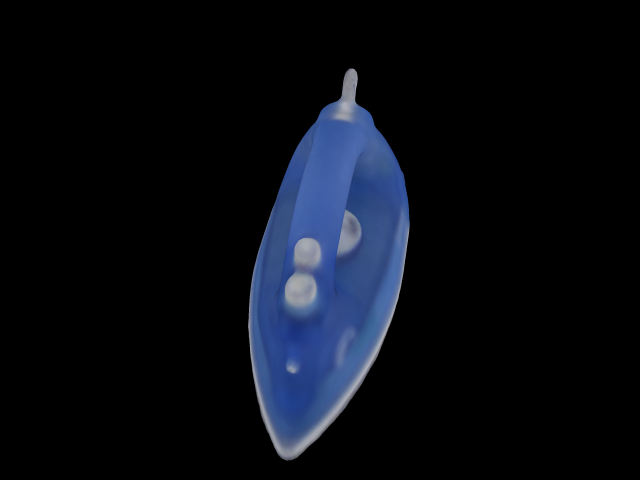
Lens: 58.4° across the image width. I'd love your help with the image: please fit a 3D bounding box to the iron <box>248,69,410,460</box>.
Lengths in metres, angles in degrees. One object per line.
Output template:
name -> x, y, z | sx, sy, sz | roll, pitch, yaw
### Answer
iron -> 0.004, 0.001, 0.400 | 0.118, 0.141, 0.258 | 7, 47, 7
